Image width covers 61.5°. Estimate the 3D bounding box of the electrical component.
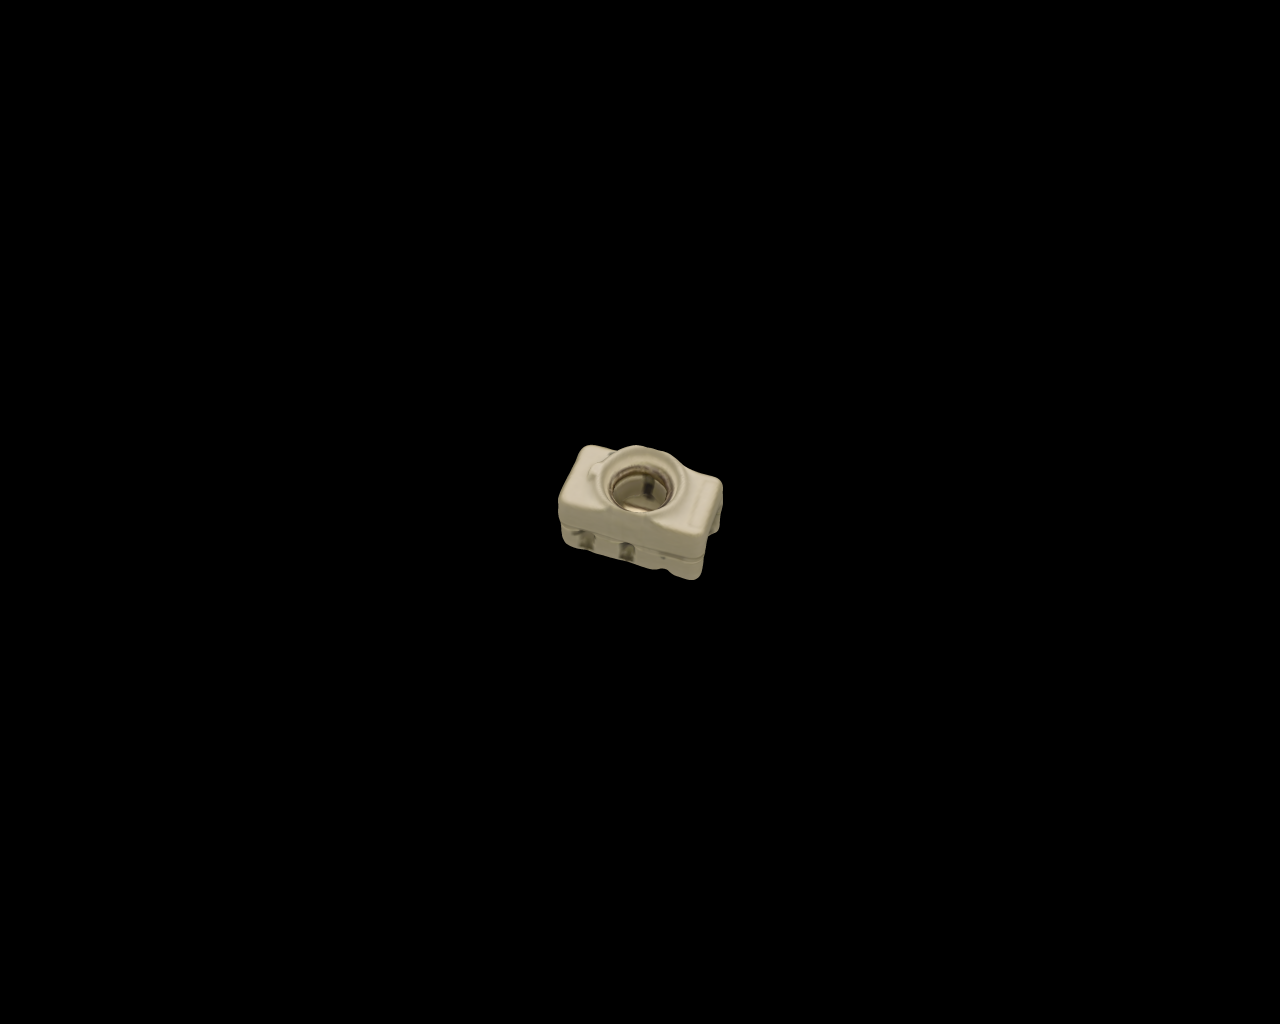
[{"bbox_3d":[0.001,-0.003,0.650,0.089,0.050,0.055,15,-35,11],"label":"electrical component"}]
